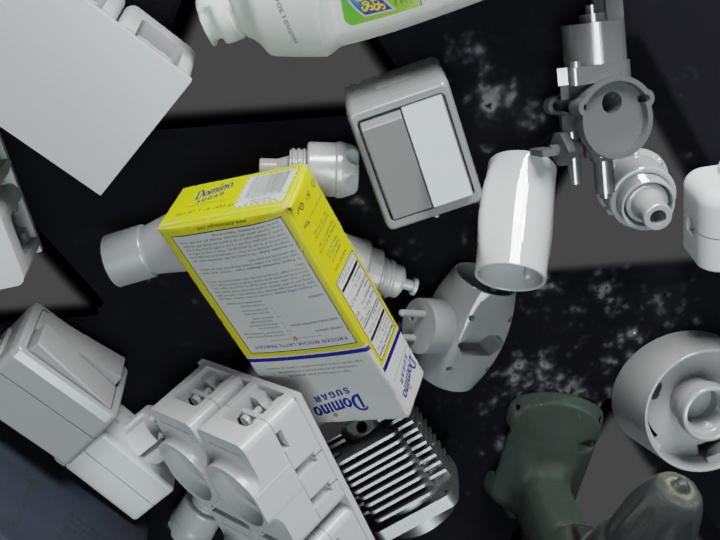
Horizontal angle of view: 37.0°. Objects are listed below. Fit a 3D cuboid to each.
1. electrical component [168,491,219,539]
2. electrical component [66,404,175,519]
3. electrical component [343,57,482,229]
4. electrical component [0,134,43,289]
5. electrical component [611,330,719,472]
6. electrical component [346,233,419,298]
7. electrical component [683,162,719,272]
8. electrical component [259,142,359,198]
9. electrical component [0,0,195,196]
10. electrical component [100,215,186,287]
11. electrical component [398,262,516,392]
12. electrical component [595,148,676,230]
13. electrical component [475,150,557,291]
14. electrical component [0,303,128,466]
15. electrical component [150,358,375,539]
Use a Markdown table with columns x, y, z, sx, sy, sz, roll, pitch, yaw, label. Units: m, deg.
| x | y | z | sx | sy | sz | roll | pitch | yaw | label |
| --- | --- | --- | --- | --- | --- | --- | --- | --- | --- |
| -0.112 | 0.170 | 0.779 | 0.035 | 0.035 | 0.061 | 28 | 109 | -17 | electrical component |
| -0.150 | 0.119 | 0.743 | 0.077 | 0.047 | 0.065 | -39 | 113 | 14 | electrical component |
| 0.034 | -0.070 | 0.652 | 0.062 | 0.061 | 0.096 | -18 | 117 | 5 | electrical component |
| -0.305 | -0.028 | 0.650 | 0.186 | 0.060 | 0.105 | -12 | 117 | 2 | electrical component |
| 0.234 | 0.092 | 0.760 | 0.099 | 0.064 | 0.099 | -2 | 104 | -8 | electrical component |
| 0.000 | 0.000 | 0.697 | 0.078 | 0.040 | 0.040 | 17 | 114 | -12 | electrical component |
| 0.258 | -0.041 | 0.686 | 0.095 | 0.053 | 0.059 | -8 | 117 | 0 | electrical component |
| -0.032 | -0.062 | 0.666 | 0.061 | 0.035 | 0.035 | 1 | 117 | -2 | electrical component |
| -0.179 | -0.128 | 0.607 | 0.150 | 0.061 | 0.089 | 36 | 109 | -20 | electrical component |
| -0.130 | -0.013 | 0.681 | 0.065 | 0.044 | 0.044 | -16 | 117 | 9 | electrical component |
| 0.055 | 0.037 | 0.709 | 0.079 | 0.043 | 0.077 | 4 | 120 | -33 | electrical component |
| 0.177 | -0.045 | 0.674 | 0.048 | 0.062 | 0.048 | -2 | 117 | -3 | electrical component |
| 0.100 | -0.023 | 0.679 | 0.043 | 0.077 | 0.079 | 4 | 157 | 14 | electrical component |
| -0.205 | 0.068 | 0.705 | 0.061 | 0.061 | 0.096 | -42 | 112 | 16 | electrical component |
| -0.059 | 0.159 | 0.724 | 0.060 | 0.105 | 0.186 | -42 | 124 | -30 | electrical component |
